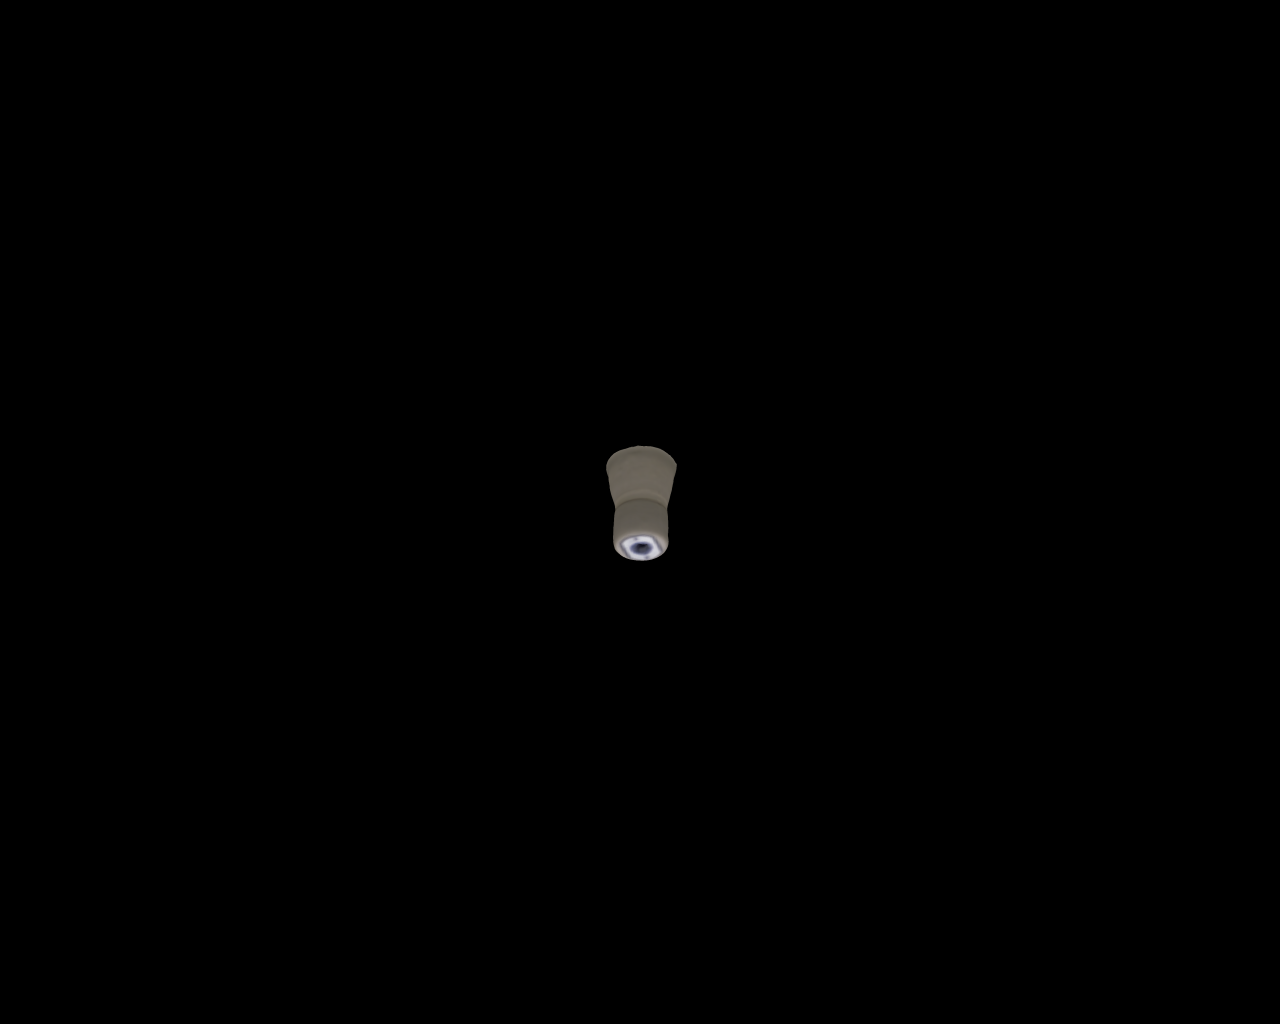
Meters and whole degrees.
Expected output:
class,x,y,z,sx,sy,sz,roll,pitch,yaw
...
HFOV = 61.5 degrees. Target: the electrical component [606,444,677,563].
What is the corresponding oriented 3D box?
class,x,y,z,sx,sy,sz,roll,pitch,yaw
electrical component,0.001,-0.003,0.650,0.044,0.065,0.044,0,-36,0
